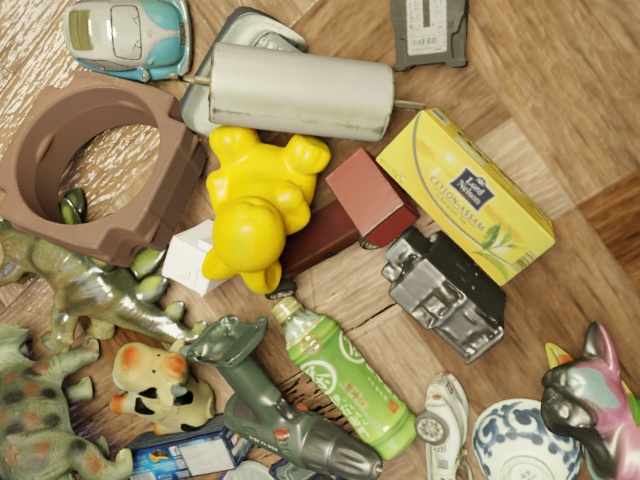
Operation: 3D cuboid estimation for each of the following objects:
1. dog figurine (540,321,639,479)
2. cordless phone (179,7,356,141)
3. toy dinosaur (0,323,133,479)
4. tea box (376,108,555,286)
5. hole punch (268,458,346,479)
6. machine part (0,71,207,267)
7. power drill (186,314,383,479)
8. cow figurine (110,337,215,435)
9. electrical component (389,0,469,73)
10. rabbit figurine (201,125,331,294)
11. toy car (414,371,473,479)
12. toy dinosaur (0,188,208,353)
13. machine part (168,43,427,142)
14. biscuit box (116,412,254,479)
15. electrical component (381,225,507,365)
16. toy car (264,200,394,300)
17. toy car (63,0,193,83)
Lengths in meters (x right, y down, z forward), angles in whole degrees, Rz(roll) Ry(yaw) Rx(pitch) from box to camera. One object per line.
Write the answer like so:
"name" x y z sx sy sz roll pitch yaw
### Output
"dog figurine" 0.317 0.186 0.529 0.219 0.191 0.108 68 156 19
"cordless phone" -0.044 -0.147 0.590 0.184 0.089 0.146 33 115 -12
"toy dinosaur" -0.384 0.261 0.732 0.405 0.192 0.131 55 132 31
"tea box" 0.145 -0.048 0.529 0.169 0.098 0.068 47 116 5
"hole punch" -0.002 0.332 0.708 0.115 0.092 0.142 35 115 -25
"machine part" -0.251 -0.082 0.626 0.202 0.087 0.201 17 74 15
"power drill" -0.050 0.185 0.634 0.232 0.086 0.207 -2 131 44
"cow figurine" -0.197 0.191 0.691 0.127 0.085 0.194 -9 142 15
"electrical component" 0.108 -0.225 0.520 0.075 0.048 0.119 5 108 19
"rabbit figurine" -0.070 -0.024 0.527 0.122 0.173 0.162 18 116 -10
"toy car" 0.148 0.252 0.625 0.056 0.073 0.201 0 105 24
"toy dinosaur" -0.307 0.053 0.725 0.471 0.105 0.198 31 110 1
"machine part" -0.019 -0.140 0.516 0.243 0.079 0.079 4 108 -8
"biscuit box" -0.196 0.302 0.774 0.203 0.063 0.059 -20 98 25
"electrical component" 0.127 0.047 0.553 0.134 0.115 0.058 43 113 3
"toy car" -0.001 -0.002 0.613 0.202 0.053 0.089 -32 64 26
"toy car" -0.235 -0.239 0.615 0.162 0.103 0.109 8 107 16
